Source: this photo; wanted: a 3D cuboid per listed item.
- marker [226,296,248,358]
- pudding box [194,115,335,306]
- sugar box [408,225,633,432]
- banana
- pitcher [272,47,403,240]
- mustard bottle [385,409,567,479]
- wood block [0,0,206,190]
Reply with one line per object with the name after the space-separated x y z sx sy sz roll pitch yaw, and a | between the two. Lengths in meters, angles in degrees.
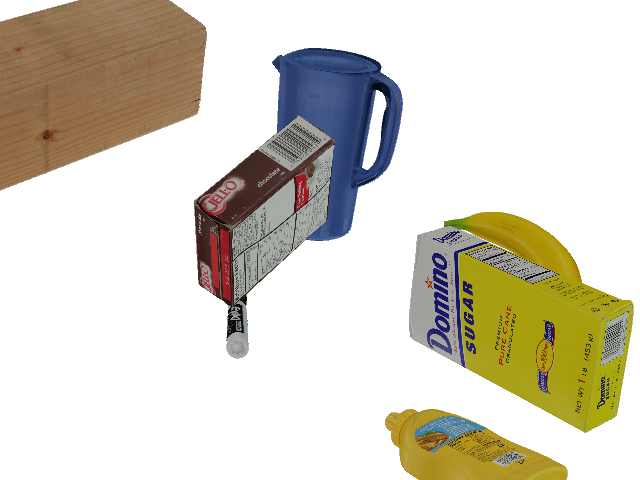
-0.075 0.073 0.964 0.020 0.020 0.121 0 19 -5 | marker
-0.039 -0.020 0.749 0.039 0.090 0.113 36 57 22 | pudding box
0.142 0.061 0.794 0.048 0.093 0.176 -17 29 -40 | sugar box
0.207 0.015 1.067 0.069 0.037 0.198 -34 37 -13 | banana
0.010 -0.125 1.412 0.144 0.243 0.149 -2 23 -18 | pitcher
0.133 0.208 1.023 0.096 0.058 0.192 -14 24 -38 | mustard bottle
-0.200 -0.126 0.854 0.090 0.091 0.205 38 46 28 | wood block
